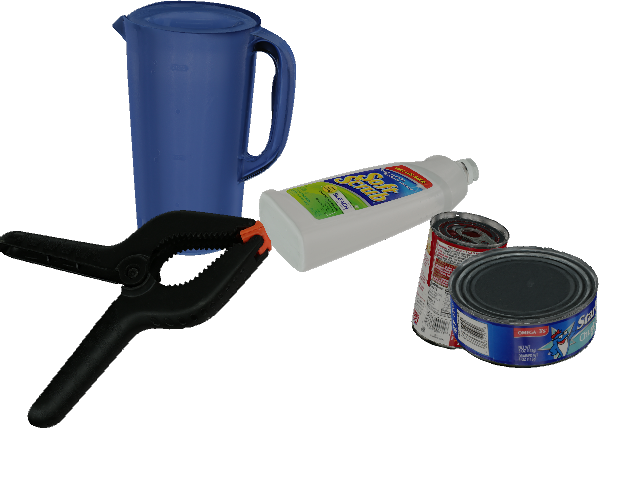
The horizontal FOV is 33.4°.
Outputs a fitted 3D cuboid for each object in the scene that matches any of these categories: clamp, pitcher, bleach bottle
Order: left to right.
[{"bbox_3d":[-0.142,0.025,0.794,0.210,0.165,0.036,-27,-29,-3],"label":"clamp"},{"bbox_3d":[-0.120,-0.111,1.072,0.144,0.243,0.149,-10,28,-28],"label":"pitcher"},{"bbox_3d":[0.064,-0.047,1.195,0.250,0.068,0.103,-21,43,-24],"label":"bleach bottle"}]

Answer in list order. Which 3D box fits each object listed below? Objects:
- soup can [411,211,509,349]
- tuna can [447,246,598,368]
[{"bbox_3d":[0.119,0.035,0.921,0.068,0.102,0.068,7,24,-3],"label":"soup can"},{"bbox_3d":[0.119,0.038,0.626,0.086,0.034,0.086,-6,28,3],"label":"tuna can"}]
